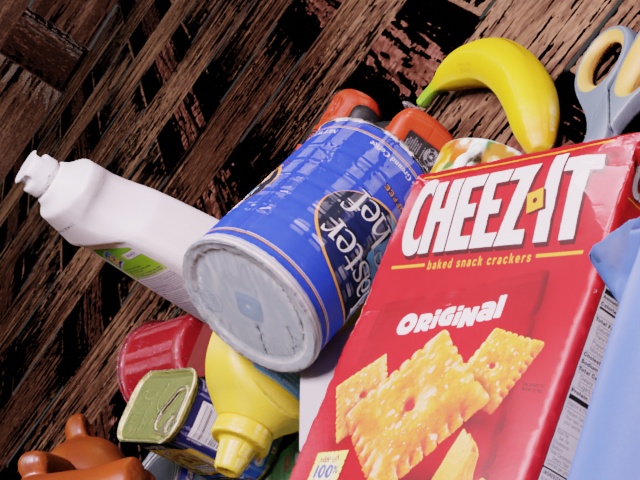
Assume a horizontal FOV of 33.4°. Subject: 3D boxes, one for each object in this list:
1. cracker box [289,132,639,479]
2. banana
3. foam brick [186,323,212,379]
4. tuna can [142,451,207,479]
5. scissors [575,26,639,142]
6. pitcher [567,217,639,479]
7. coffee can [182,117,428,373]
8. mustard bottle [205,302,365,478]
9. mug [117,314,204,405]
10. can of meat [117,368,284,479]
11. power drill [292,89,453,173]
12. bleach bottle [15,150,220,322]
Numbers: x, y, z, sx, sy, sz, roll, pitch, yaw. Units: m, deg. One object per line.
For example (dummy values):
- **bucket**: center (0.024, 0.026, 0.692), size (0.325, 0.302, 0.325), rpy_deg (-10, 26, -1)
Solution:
- **cracker box**: center (0.078, 0.063, 0.505), size (0.164, 0.072, 0.213), rpy_deg (-7, 55, 57)
- **banana**: center (0.128, -0.108, 0.761), size (0.198, 0.037, 0.070), rpy_deg (-135, 60, -67)
- **foam brick**: center (-0.054, 0.099, 0.806), size (0.053, 0.078, 0.051), rpy_deg (-17, 45, 57)
- **tuna can**: center (-0.124, 0.208, 0.863), size (0.086, 0.033, 0.086), rpy_deg (-44, 27, 29)
- **scissors**: center (0.162, -0.061, 0.659), size (0.202, 0.016, 0.096), rpy_deg (-57, 22, 2)
- **pitcher**: center (0.149, 0.112, 0.357), size (0.243, 0.145, 0.149), rpy_deg (-67, 13, -12)
- **coffee can**: center (-0.004, 0.001, 0.681), size (0.140, 0.103, 0.103), rpy_deg (-46, 13, -35)
- **mustard bottle**: center (-0.028, 0.076, 0.740), size (0.058, 0.096, 0.191), rpy_deg (-15, 42, 45)
- **mug**: center (-0.113, 0.114, 0.886), size (0.082, 0.093, 0.117), rpy_deg (-21, 36, 46)
- **can of meat**: center (-0.087, 0.138, 0.780), size (0.102, 0.083, 0.057), rpy_deg (-15, 48, 57)
- **power drill**: center (0.018, -0.040, 0.858), size (0.184, 0.057, 0.188), rpy_deg (-61, 24, -6)
- **bleach bottle**: center (-0.110, 0.006, 0.808), size (0.103, 0.250, 0.068), rpy_deg (-23, 41, 52)
